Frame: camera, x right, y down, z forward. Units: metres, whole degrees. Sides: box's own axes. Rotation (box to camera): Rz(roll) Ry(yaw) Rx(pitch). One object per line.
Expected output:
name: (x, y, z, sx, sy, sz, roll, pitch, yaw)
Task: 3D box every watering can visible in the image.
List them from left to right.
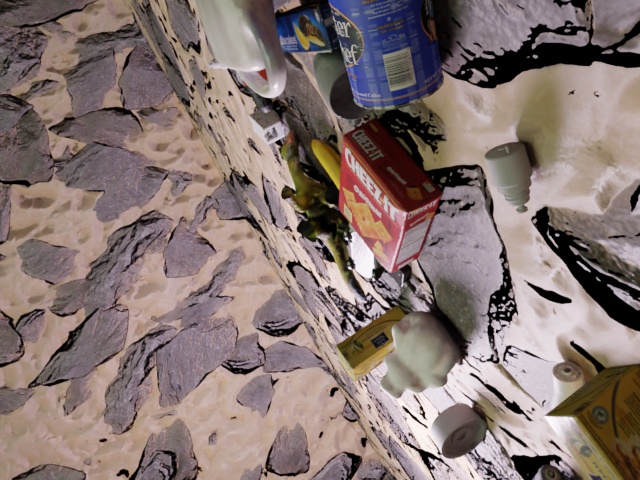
watering can: (-0.138, -0.347, 0.788, 0.354, 0.104, 0.219, 50, 159, 47)

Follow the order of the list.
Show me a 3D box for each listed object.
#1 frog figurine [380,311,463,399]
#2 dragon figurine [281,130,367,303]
frog figurine: (0.173, 0.212, 0.942, 0.138, 0.160, 0.121, 58, 165, 9)
dragon figurine: (0.004, -0.061, 1.212, 0.246, 0.122, 0.405, -104, -10, -74)
